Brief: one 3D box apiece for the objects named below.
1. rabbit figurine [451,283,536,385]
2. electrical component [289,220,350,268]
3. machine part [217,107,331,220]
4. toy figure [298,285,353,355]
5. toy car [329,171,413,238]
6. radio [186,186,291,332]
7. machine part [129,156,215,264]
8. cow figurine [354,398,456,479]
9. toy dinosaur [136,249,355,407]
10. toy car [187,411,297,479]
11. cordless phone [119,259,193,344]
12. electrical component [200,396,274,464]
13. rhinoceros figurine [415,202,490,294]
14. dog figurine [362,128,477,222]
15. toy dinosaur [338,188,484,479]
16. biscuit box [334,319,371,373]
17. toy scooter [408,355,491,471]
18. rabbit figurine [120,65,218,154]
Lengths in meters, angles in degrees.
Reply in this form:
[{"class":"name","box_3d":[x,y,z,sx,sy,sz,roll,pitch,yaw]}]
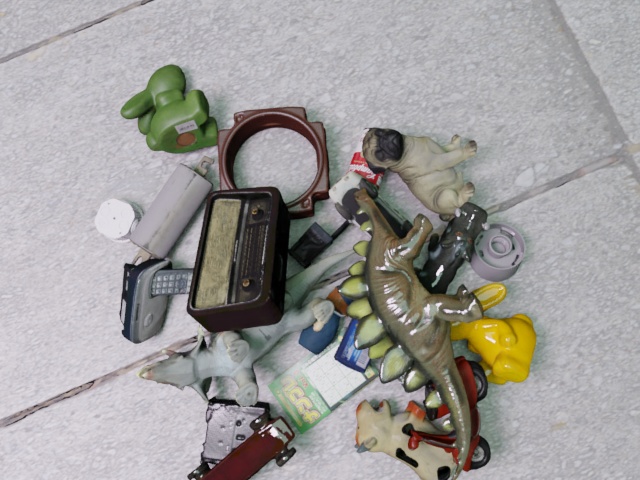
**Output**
[{"class":"rabbit figurine","box_3d":[0.281,0.153,0.933,0.173,0.122,0.162,22,79,5]},{"class":"electrical component","box_3d":[-0.002,-0.003,0.981,0.048,0.075,0.119,43,89,4]},{"class":"machine part","box_3d":[-0.084,-0.138,0.994,0.202,0.087,0.201,-4,83,2]},{"class":"toy figure","box_3d":[0.021,0.133,0.967,0.058,0.064,0.154,36,81,-6]},{"class":"toy car","box_3d":[0.102,-0.038,0.965,0.073,0.056,0.201,-43,110,14]},{"class":"radio","box_3d":[-0.121,0.026,0.852,0.131,0.073,0.229,-6,58,13]},{"class":"machine part","box_3d":[-0.274,-0.053,0.992,0.079,0.079,0.243,31,85,5]},{"class":"cow figurine","box_3d":[0.145,0.347,0.933,0.195,0.085,0.127,38,79,5]},{"class":"toy dinosaur","box_3d":[-0.108,0.148,0.933,0.405,0.192,0.131,-38,112,-21]},{"class":"toy car","box_3d":[-0.127,0.369,0.890,0.202,0.053,0.089,-41,75,0]},{"class":"cordless phone","box_3d":[-0.261,0.105,0.972,0.184,0.089,0.146,1,110,-31]},{"class":"electrical component","box_3d":[-0.138,0.342,0.950,0.134,0.058,0.115,5,85,2]},{"class":"rhinoceros figurine","box_3d":[0.226,0.021,0.945,0.073,0.112,0.190,30,102,6]},{"class":"dog figurine","box_3d":[0.165,-0.113,0.956,0.191,0.121,0.172,-2,98,-7]},{"class":"toy dinosaur","box_3d":[0.149,0.124,0.846,0.199,0.105,0.471,-29,73,8]},{"class":"biscuit box","box_3d":[0.093,0.134,0.959,0.059,0.063,0.202,27,79,3]},{"class":"toy scooter","box_3d":[0.205,0.283,0.872,0.135,0.075,0.183,-2,84,-11]},{"class":"rabbit figurine","box_3d":[-0.283,-0.247,1.015,0.159,0.121,0.170,-24,65,5]}]
